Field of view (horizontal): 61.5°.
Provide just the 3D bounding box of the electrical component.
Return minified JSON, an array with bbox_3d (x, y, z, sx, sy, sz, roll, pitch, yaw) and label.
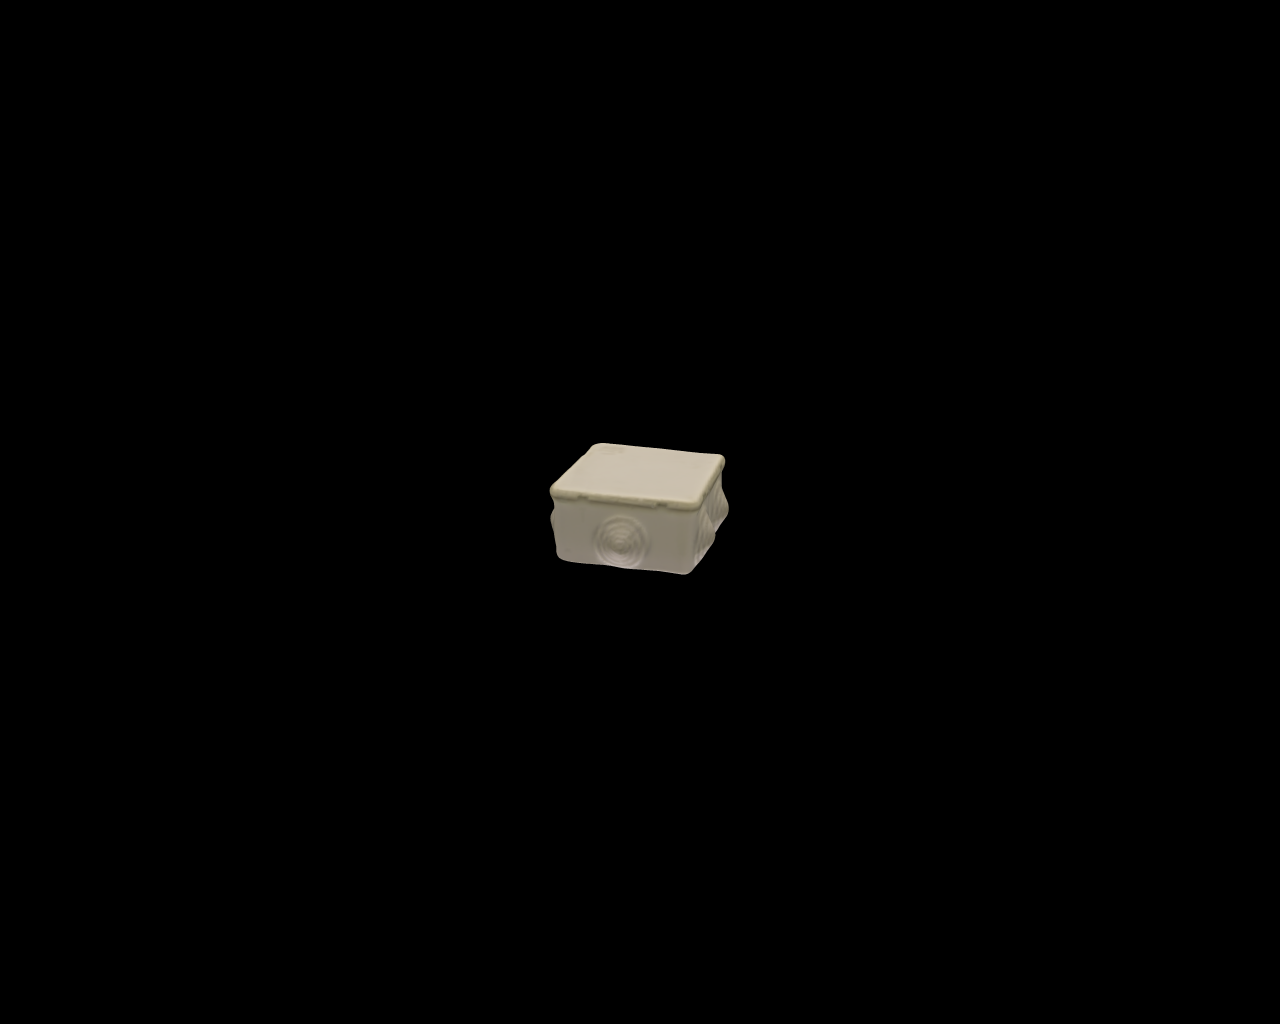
[{"bbox_3d":[0.001,-0.003,0.650,0.100,0.048,0.100,6,23,14],"label":"electrical component"}]
